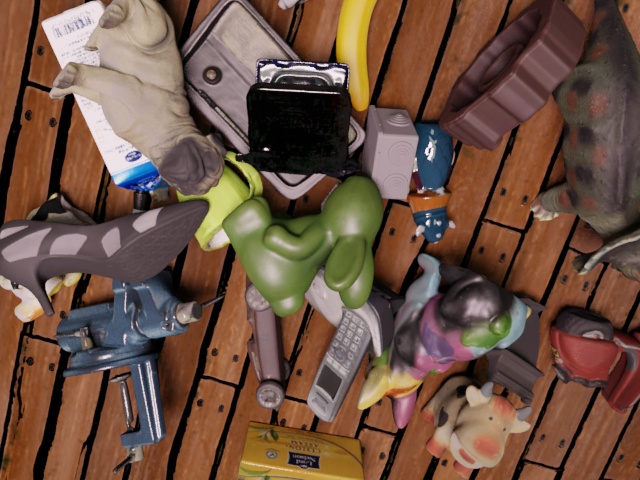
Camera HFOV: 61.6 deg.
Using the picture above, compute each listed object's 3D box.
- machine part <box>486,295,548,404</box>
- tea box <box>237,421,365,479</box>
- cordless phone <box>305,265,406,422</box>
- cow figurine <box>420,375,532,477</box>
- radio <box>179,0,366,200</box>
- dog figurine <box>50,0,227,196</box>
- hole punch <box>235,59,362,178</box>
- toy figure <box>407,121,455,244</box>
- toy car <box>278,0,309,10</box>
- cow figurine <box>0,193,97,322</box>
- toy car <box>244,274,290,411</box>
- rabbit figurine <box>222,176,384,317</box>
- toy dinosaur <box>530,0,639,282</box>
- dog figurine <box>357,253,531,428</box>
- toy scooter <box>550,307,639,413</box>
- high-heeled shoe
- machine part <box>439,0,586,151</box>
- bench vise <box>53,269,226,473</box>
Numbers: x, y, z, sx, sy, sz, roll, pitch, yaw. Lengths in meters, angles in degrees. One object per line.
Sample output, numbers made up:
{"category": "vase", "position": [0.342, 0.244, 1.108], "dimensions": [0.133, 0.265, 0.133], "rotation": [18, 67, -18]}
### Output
{"category": "machine part", "position": [0.257, 0.134, 0.699], "dimensions": [0.084, 0.039, 0.139], "rotation": [31, 57, -8]}
{"category": "tea box", "position": [-0.028, 0.321, 0.755], "dimensions": [0.170, 0.098, 0.068], "rotation": [11, 103, -4]}
{"category": "cordless phone", "position": [0.013, 0.124, 0.691], "dimensions": [0.147, 0.088, 0.184], "rotation": [33, 105, 38]}
{"category": "cow figurine", "position": [0.195, 0.227, 0.684], "dimensions": [0.085, 0.195, 0.127], "rotation": [33, 97, 5]}
{"category": "radio", "position": [-0.065, -0.167, 0.656], "dimensions": [0.131, 0.073, 0.229], "rotation": [-43, 99, 9]}
{"category": "dog figurine", "position": [-0.165, -0.160, 0.588], "dimensions": [0.190, 0.121, 0.172], "rotation": [34, 90, -28]}
{"category": "hole punch", "position": [-0.022, -0.137, 0.594], "dimensions": [0.142, 0.092, 0.115], "rotation": [2, 134, -3]}
{"category": "toy figure", "position": [0.143, -0.073, 0.687], "dimensions": [0.064, 0.058, 0.154], "rotation": [0, 107, 6]}
{"category": "toy car", "position": [0.015, -0.350, 0.625], "dimensions": [0.202, 0.056, 0.073], "rotation": [-33, 101, 6]}
{"category": "cow figurine", "position": [-0.364, 0.025, 0.703], "dimensions": [0.098, 0.068, 0.167], "rotation": [39, 96, -3]}
{"category": "toy car", "position": [-0.072, 0.129, 0.716], "dimensions": [0.053, 0.089, 0.202], "rotation": [-3, 104, 0]}
{"category": "rabbit figurine", "position": [-0.001, -0.002, 0.601], "dimensions": [0.170, 0.121, 0.159], "rotation": [-32, 60, 9]}
{"category": "toy dinosaur", "position": [0.327, -0.119, 0.608], "dimensions": [0.131, 0.192, 0.404], "rotation": [-11, 104, 0]}
{"category": "dog figurine", "position": [0.139, 0.141, 0.677], "dimensions": [0.108, 0.192, 0.219], "rotation": [30, 88, -25]}
{"category": "toy scooter", "position": [0.392, 0.170, 0.734], "dimensions": [0.184, 0.075, 0.135], "rotation": [10, 104, -7]}
{"category": "high-heeled shoe", "position": [-0.261, -0.014, 0.636], "dimensions": [0.249, 0.086, 0.145], "rotation": [-32, 65, -7]}
{"category": "machine part", "position": [0.212, -0.183, 0.602], "dimensions": [0.056, 0.179, 0.179], "rotation": [35, 100, -12]}
{"category": "bench vise", "position": [-0.237, 0.162, 0.697], "dimensions": [0.224, 0.129, 0.240], "rotation": [-11, 84, 10]}
